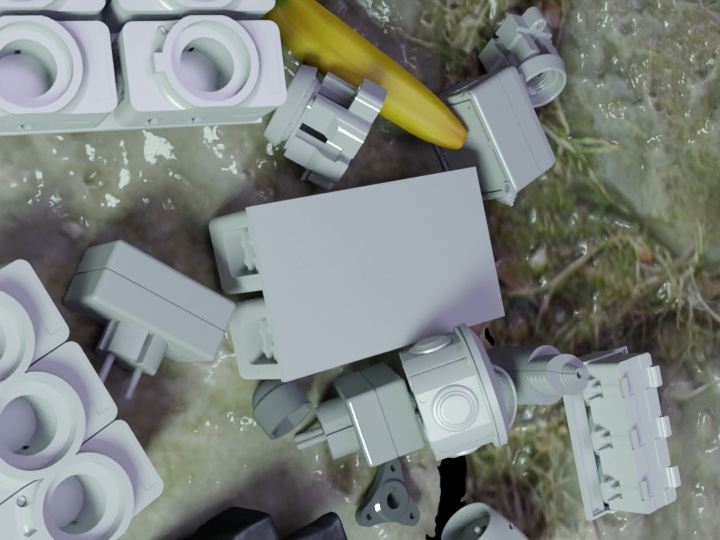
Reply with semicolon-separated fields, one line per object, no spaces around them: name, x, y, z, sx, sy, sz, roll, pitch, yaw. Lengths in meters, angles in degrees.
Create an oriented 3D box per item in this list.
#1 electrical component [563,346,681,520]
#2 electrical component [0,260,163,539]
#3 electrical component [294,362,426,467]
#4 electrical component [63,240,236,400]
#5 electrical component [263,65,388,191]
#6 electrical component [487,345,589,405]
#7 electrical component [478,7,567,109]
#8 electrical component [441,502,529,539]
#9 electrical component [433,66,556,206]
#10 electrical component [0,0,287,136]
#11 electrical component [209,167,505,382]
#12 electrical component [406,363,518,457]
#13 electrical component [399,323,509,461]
electrical component;0.205;0.127;0.849;0.079;0.063;0.121;-13;93;-37
electrical component;-0.182;0.081;0.565;0.089;0.062;0.150;-37;107;-33
electrical component;-0.006;0.099;0.698;0.077;0.066;0.047;-20;98;-7
electrical component;-0.128;0.036;0.620;0.083;0.047;0.075;32;67;-30
electrical component;-0.026;-0.096;0.697;0.057;0.078;0.058;28;36;-9
electrical component;0.130;0.077;0.787;0.043;0.081;0.043;5;82;-36
electrical component;0.126;-0.156;0.818;0.048;0.066;0.055;3;50;-37
electrical component;0.088;0.220;0.763;0.077;0.043;0.079;50;59;-22
electrical component;0.099;-0.094;0.794;0.061;0.062;0.096;-36;106;-34
electrical component;-0.140;-0.135;0.595;0.186;0.060;0.105;-6;89;-24
electrical component;0.000;0.000;0.711;0.186;0.060;0.105;-13;93;-37
electrical component;0.073;0.092;0.758;0.058;0.057;0.078;-11;91;-37
electrical component;0.060;0.078;0.681;0.051;0.080;0.080;-19;98;-1
